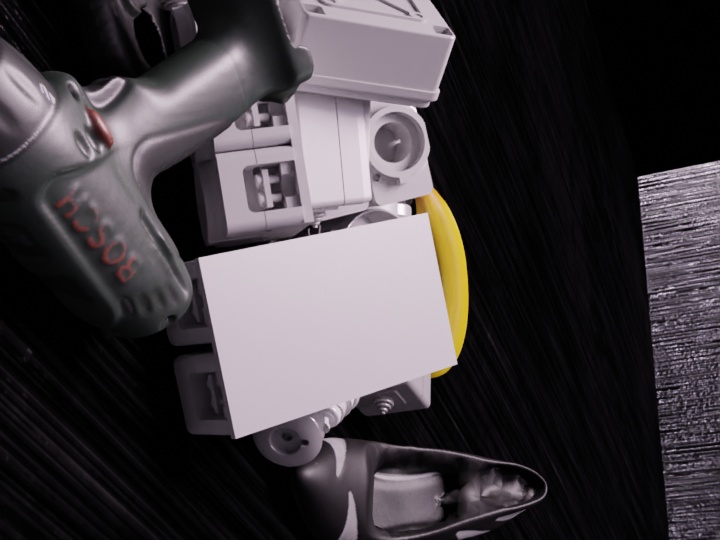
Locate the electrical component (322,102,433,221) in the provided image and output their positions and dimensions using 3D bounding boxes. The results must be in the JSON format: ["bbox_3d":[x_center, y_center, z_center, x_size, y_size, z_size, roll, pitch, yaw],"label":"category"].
[{"bbox_3d":[-0.017,-0.137,0.824,0.060,0.105,0.186,-177,-107,-70],"label":"electrical component"}]

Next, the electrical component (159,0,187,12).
[{"bbox_3d":[-0.112,-0.216,0.716,0.100,0.048,0.099,2,79,-69],"label":"electrical component"}]

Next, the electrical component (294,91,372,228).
[{"bbox_3d":[-0.027,-0.078,0.752,0.061,0.062,0.096,-8,96,-26],"label":"electrical component"}]

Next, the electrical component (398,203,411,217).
[{"bbox_3d":[0.029,-0.037,1.013,0.040,0.040,0.046,24,63,-66],"label":"electrical component"}]

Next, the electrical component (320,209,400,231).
[{"bbox_3d":[0.000,0.000,0.871,0.099,0.064,0.099,-1,92,-61],"label":"electrical component"}]

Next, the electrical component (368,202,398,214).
[{"bbox_3d":[0.012,-0.055,0.970,0.043,0.043,0.081,51,35,-52],"label":"electrical component"}]

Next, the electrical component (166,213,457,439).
[{"bbox_3d":[-0.032,0.032,0.693,0.186,0.060,0.105,-13,93,-41],"label":"electrical component"}]

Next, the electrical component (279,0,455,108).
[{"bbox_3d":[-0.005,-0.165,0.733,0.108,0.109,0.056,-112,-147,-50],"label":"electrical component"}]

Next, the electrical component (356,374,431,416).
[{"bbox_3d":[0.025,0.082,0.910,0.061,0.062,0.096,53,33,-50],"label":"electrical component"}]

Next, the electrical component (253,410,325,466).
[{"bbox_3d":[-0.045,0.102,0.744,0.062,0.048,0.048,-69,143,-65],"label":"electrical component"}]

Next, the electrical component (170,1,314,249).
[{"bbox_3d":[-0.079,-0.094,0.689,0.089,0.062,0.150,159,-78,-76],"label":"electrical component"}]

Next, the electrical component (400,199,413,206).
[{"bbox_3d":[0.037,-0.093,1.053,0.043,0.043,0.081,48,37,-55],"label":"electrical component"}]

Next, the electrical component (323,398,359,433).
[{"bbox_3d":[-0.020,0.093,0.817,0.078,0.040,0.040,-70,144,-53],"label":"electrical component"}]
